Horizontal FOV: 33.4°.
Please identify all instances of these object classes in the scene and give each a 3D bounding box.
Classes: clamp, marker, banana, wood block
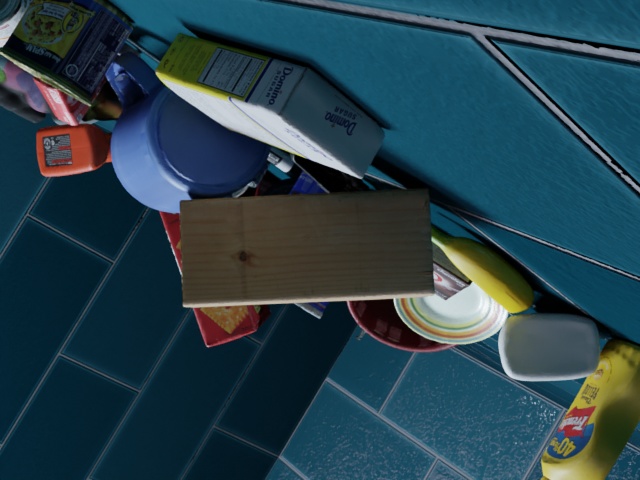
[{"bbox_3d":[0.021,-0.052,1.042,0.120,0.039,0.171,45,178,-2],"label":"clamp"},{"bbox_3d":[-0.080,-0.114,1.178,0.121,0.020,0.020,33,176,-25],"label":"marker"},{"bbox_3d":[0.172,0.036,1.036,0.197,0.037,0.070,37,-170,-49],"label":"banana"},{"bbox_3d":[-0.010,0.008,0.912,0.206,0.091,0.090,-2,176,1],"label":"wood block"}]

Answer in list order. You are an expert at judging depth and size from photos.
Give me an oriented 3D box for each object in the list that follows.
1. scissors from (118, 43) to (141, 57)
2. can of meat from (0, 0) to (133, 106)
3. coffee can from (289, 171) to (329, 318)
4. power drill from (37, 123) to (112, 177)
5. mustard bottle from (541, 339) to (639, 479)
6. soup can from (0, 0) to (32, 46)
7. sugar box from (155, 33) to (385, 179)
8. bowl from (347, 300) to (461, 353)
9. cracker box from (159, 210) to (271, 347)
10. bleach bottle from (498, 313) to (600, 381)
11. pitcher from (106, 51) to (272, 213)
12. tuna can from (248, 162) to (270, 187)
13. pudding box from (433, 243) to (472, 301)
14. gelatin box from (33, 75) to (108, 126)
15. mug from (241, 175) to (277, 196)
[{"bbox_3d":[-0.265,-0.230,1.146,0.202,0.016,0.096,28,174,41],"label":"scissors"},{"bbox_3d":[-0.226,-0.179,0.953,0.102,0.084,0.057,29,177,34],"label":"can of meat"},{"bbox_3d":[-0.008,0.001,1.184,0.103,0.140,0.103,31,177,2],"label":"coffee can"},{"bbox_3d":[-0.218,-0.110,1.246,0.185,0.057,0.187,-4,-177,38],"label":"power drill"},{"bbox_3d":[0.274,0.194,1.072,0.058,0.191,0.096,31,177,-8],"label":"mustard bottle"},{"bbox_3d":[-0.326,-0.237,1.124,0.068,0.068,0.102,30,174,12],"label":"soup can"},{"bbox_3d":[-0.040,-0.102,0.787,0.093,0.048,0.176,34,172,-41],"label":"sugar box"},{"bbox_3d":[0.115,0.059,1.270,0.162,0.162,0.055,32,-139,-12],"label":"bowl"},{"bbox_3d":[-0.128,0.012,1.301,0.164,0.072,0.214,-24,-84,-86],"label":"cracker box"},{"bbox_3d":[0.237,0.115,1.178,0.102,0.068,0.251,-1,176,3],"label":"bleach bottle"},{"bbox_3d":[-0.127,-0.100,0.994,0.149,0.145,0.243,7,179,-15],"label":"pitcher"},{"bbox_3d":[-0.111,-0.105,1.399,0.086,0.033,0.086,30,171,5],"label":"tuna can"},{"bbox_3d":[0.106,0.014,1.120,0.113,0.039,0.090,30,165,-1],"label":"pudding box"},{"bbox_3d":[-0.235,-0.167,1.040,0.030,0.089,0.073,23,160,12],"label":"gelatin box"},{"bbox_3d":[-0.097,-0.065,1.570,0.081,0.093,0.117,28,-149,-43],"label":"mug"}]
